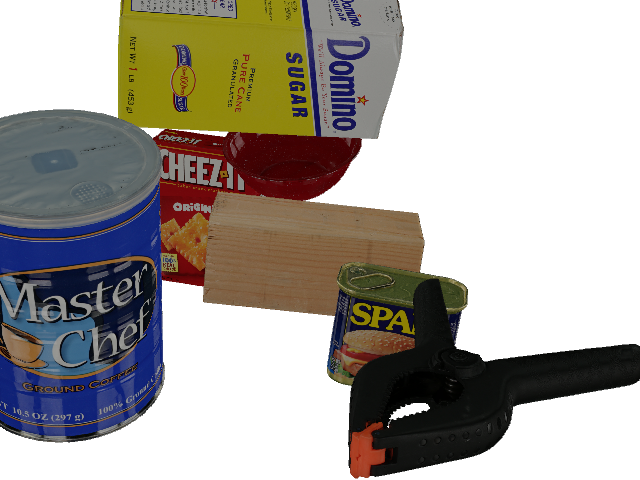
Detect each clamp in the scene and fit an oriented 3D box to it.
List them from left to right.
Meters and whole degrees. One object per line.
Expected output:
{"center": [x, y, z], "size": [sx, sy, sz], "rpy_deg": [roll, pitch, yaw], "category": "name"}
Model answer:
{"center": [0.076, 0.080, 0.647], "size": [0.165, 0.036, 0.209], "rpy_deg": [21, 30, 40], "category": "clamp"}

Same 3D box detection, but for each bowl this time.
{"center": [-0.032, -0.093, 1.246], "size": [0.162, 0.055, 0.162], "rpy_deg": [-2, 37, 1], "category": "bowl"}

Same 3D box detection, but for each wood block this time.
{"center": [-0.008, 0.017, 1.064], "size": [0.206, 0.091, 0.090], "rpy_deg": [6, 20, -2], "category": "wood block"}

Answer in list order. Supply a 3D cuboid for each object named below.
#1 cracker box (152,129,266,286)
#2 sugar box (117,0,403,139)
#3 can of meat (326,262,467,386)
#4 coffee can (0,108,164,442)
{"center": [-0.163, -0.040, 1.534], "size": [0.164, 0.214, 0.072], "rpy_deg": [9, 22, 10], "category": "cracker box"}
{"center": [-0.041, -0.114, 0.689], "size": [0.176, 0.048, 0.093], "rpy_deg": [3, -41, -8], "category": "sugar box"}
{"center": [0.058, 0.072, 0.841], "size": [0.102, 0.084, 0.057], "rpy_deg": [10, 23, 4], "category": "can of meat"}
{"center": [-0.132, 0.018, 0.551], "size": [0.103, 0.140, 0.103], "rpy_deg": [3, 34, -2], "category": "coffee can"}
